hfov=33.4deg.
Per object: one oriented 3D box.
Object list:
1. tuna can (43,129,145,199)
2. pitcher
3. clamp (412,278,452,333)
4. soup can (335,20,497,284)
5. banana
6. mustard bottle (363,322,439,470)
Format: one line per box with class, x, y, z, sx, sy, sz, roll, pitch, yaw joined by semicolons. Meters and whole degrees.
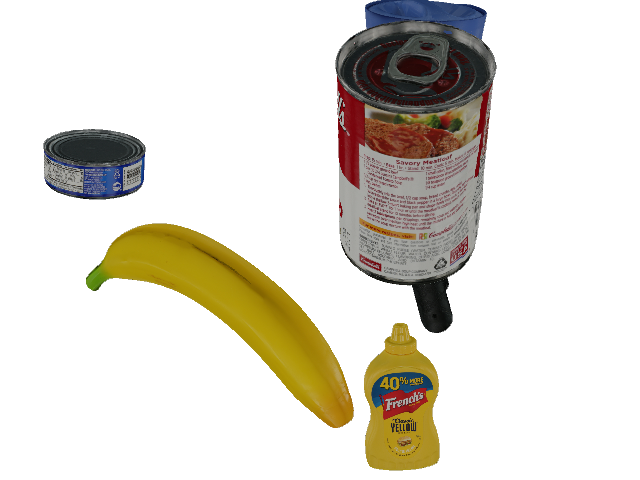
tuna can;-0.194;-0.066;0.916;0.086;0.034;0.086;5;24;-2
pitcher;0.108;-0.145;1.203;0.149;0.243;0.145;-12;26;-30
clamp;0.075;-0.010;0.867;0.039;0.171;0.120;-20;20;4
soup can;0.042;-0.038;0.484;0.068;0.102;0.068;-1;42;1
banana;-0.057;0.038;0.638;0.198;0.070;0.037;28;41;22
mustard bottle;0.104;0.199;1.376;0.096;0.192;0.058;-2;15;-1
